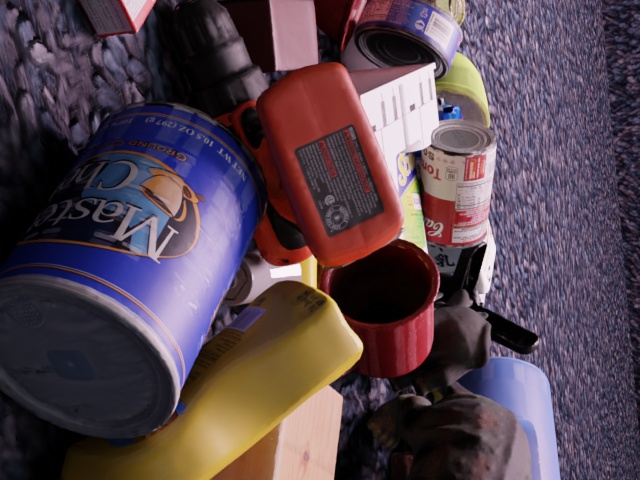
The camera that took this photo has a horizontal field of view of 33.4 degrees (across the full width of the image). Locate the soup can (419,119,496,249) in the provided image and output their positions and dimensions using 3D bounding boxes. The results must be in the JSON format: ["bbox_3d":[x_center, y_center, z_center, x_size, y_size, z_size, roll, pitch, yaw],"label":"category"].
[{"bbox_3d":[0.125,-0.052,0.983,0.068,0.068,0.102,-60,156,-52],"label":"soup can"}]

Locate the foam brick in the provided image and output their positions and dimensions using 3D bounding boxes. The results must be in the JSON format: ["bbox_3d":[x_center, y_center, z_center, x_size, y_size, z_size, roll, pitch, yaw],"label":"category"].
[{"bbox_3d":[-0.040,-0.142,0.744,0.078,0.053,0.051,-25,111,-65],"label":"foam brick"}]

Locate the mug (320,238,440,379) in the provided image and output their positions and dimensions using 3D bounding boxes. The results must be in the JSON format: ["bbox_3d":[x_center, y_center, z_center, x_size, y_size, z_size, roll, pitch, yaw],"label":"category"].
[{"bbox_3d":[0.042,0.065,0.851,0.117,0.093,0.081,-45,148,-27],"label":"mug"}]

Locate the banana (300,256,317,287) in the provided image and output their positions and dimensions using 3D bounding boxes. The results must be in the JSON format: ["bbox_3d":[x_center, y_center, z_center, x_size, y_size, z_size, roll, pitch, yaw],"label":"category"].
[{"bbox_3d":[-0.011,-0.008,0.819,0.069,0.037,0.197,70,23,-45],"label":"banana"}]

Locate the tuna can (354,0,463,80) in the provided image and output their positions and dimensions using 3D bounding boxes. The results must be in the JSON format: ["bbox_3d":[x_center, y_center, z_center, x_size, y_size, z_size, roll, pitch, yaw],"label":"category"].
[{"bbox_3d":[0.072,-0.166,0.879,0.086,0.086,0.033,46,62,-58],"label":"tuna can"}]

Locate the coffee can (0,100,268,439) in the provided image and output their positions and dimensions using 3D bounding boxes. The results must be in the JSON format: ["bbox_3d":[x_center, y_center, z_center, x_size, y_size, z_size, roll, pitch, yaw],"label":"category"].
[{"bbox_3d":[-0.095,0.012,0.530,0.140,0.103,0.103,-68,147,-45],"label":"coffee can"}]

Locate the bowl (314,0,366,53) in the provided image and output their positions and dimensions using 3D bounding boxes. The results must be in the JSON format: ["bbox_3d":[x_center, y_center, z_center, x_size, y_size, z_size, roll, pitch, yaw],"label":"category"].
[{"bbox_3d":[0.020,-0.234,0.846,0.162,0.055,0.162,24,86,-89],"label":"bowl"}]

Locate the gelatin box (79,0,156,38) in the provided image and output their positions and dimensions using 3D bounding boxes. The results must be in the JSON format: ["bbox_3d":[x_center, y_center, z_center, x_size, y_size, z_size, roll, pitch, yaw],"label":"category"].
[{"bbox_3d":[-0.117,-0.170,0.589,0.089,0.030,0.073,65,33,-43],"label":"gelatin box"}]

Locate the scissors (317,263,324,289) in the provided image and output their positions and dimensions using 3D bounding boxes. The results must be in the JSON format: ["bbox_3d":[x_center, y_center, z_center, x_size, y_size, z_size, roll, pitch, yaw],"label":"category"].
[{"bbox_3d":[-0.029,0.080,0.797,0.201,0.016,0.096,-55,137,-56],"label":"scissors"}]

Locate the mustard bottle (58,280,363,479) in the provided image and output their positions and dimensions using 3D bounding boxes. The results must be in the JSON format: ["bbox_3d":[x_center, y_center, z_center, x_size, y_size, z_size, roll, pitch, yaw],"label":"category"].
[{"bbox_3d":[-0.071,0.098,0.553,0.191,0.096,0.058,-38,104,-19],"label":"mustard bottle"}]

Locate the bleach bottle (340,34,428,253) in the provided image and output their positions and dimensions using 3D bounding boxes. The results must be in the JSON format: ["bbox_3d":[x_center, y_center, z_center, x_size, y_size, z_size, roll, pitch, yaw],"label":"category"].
[{"bbox_3d":[0.049,-0.089,0.946,0.102,0.068,0.251,-6,91,-68],"label":"bleach bottle"}]

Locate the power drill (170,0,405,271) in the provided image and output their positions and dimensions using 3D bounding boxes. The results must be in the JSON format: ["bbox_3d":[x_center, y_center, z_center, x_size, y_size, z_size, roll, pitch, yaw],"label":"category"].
[{"bbox_3d":[-0.026,-0.062,0.627,0.184,0.057,0.188,66,-12,-14],"label":"power drill"}]

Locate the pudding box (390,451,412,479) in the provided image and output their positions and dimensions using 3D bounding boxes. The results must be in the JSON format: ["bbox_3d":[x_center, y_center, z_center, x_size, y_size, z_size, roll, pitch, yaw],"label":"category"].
[{"bbox_3d":[0.096,0.275,1.052,0.090,0.039,0.113,50,43,-56],"label":"pudding box"}]

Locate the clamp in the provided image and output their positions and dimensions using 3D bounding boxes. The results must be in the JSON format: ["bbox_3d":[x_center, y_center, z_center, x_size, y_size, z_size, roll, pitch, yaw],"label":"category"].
[{"bbox_3d":[0.142,0.057,1.066,0.039,0.172,0.120,-24,98,-27],"label":"clamp"}]

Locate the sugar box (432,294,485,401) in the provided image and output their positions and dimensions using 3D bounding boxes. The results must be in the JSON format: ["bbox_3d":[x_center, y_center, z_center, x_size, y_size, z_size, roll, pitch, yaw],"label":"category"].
[{"bbox_3d":[0.151,0.088,1.199,0.093,0.048,0.176,64,28,-44],"label":"sugar box"}]

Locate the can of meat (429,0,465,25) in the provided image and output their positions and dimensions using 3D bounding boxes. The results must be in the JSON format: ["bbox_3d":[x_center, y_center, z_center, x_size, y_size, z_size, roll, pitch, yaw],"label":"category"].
[{"bbox_3d":[0.085,-0.219,1.012,0.102,0.084,0.057,-57,139,-54],"label":"can of meat"}]

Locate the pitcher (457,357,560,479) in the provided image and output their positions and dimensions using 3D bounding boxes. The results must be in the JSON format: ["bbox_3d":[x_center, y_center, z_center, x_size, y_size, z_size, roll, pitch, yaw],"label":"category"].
[{"bbox_3d":[0.174,0.233,1.025,0.144,0.149,0.242,40,42,-36],"label":"pitcher"}]

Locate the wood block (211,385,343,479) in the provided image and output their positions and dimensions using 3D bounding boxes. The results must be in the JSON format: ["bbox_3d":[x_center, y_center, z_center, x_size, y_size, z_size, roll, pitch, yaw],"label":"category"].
[{"bbox_3d":[-0.052,0.181,0.636,0.090,0.090,0.206,48,45,-56],"label":"wood block"}]
